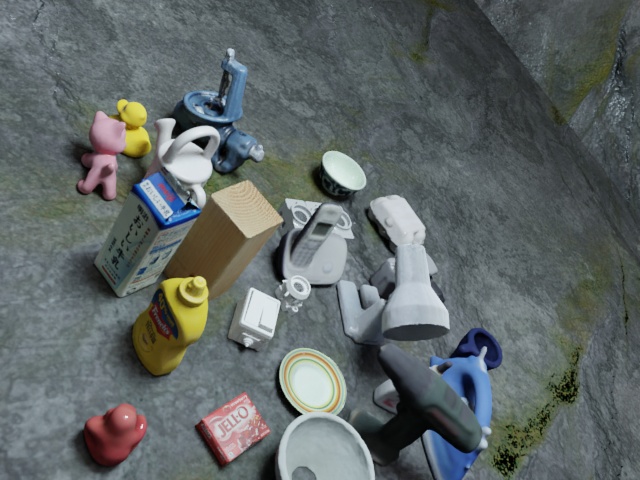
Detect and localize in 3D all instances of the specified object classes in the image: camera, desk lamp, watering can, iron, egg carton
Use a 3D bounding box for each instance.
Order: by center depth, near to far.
[{"bbox_3d":[-0.246,-0.135,1.004,0.173,0.193,0.101,43,39,1],"label":"watering can"},{"bbox_3d":[0.268,0.323,1.056,0.119,0.141,0.258,27,41,-18],"label":"iron"},{"bbox_3d":[0.136,0.118,1.076,0.118,0.213,0.203,14,47,-30],"label":"desk lamp"},{"bbox_3d":[0.207,0.093,1.248,0.144,0.100,0.136,-16,66,-47],"label":"camera"},{"bbox_3d":[0.183,-0.041,1.376,0.107,0.069,0.150,-14,64,-46],"label":"egg carton"}]

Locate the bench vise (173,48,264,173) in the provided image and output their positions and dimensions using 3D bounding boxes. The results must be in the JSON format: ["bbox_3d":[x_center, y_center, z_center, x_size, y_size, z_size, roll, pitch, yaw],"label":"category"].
[{"bbox_3d":[-0.177,-0.261,1.156,0.208,0.219,0.121,34,39,-10],"label":"bench vise"}]

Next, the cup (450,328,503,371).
[{"bbox_3d":[0.310,0.244,1.200,0.118,0.094,0.091,6,51,-36],"label":"cup"}]

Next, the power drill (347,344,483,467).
[{"bbox_3d":[0.136,0.281,0.930,0.230,0.208,0.076,35,39,-9],"label":"power drill"}]

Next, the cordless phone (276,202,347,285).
[{"bbox_3d":[0.010,0.004,1.098,0.148,0.184,0.094,5,52,-37],"label":"cordless phone"}]

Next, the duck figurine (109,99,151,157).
[{"bbox_3d":[-0.352,-0.216,1.075,0.104,0.086,0.078,49,39,9],"label":"duck figurine"}]

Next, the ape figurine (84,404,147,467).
[{"bbox_3d":[-0.257,0.240,0.731,0.078,0.092,0.076,25,42,-20],"label":"ape figurine"}]

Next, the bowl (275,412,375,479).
[{"bbox_3d":[-0.004,0.350,0.856,0.168,0.074,0.167,23,43,-23],"label":"bowl"}]

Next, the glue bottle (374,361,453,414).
[{"bbox_3d":[0.173,0.255,1.013,0.078,0.173,0.037,26,41,-18],"label":"glue bottle"}]

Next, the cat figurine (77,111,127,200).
[{"bbox_3d":[-0.365,-0.153,0.982,0.067,0.117,0.127,11,48,-33],"label":"cat figurine"}]
